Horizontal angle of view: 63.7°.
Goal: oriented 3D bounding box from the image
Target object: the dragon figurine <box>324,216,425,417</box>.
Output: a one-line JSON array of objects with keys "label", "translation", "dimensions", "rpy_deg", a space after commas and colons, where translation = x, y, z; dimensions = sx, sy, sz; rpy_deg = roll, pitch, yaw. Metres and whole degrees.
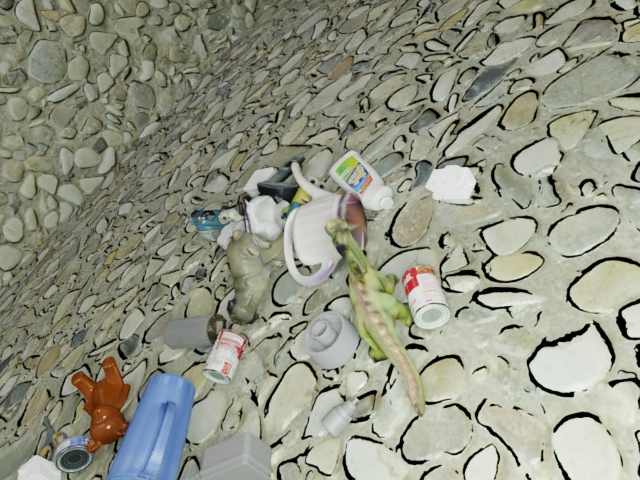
[{"label": "dragon figurine", "translation": [0.079, 0.091, 0.923], "dimensions": [0.122, 0.238, 0.419], "rpy_deg": [-32, 32, 6]}]

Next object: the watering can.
[{"label": "watering can", "translation": [0.004, -0.062, 1.241], "dimensions": [0.223, 0.103, 0.354], "rpy_deg": [-15, 63, 30]}]

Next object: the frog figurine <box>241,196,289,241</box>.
[{"label": "frog figurine", "translation": [-0.134, -0.066, 1.449], "dimensions": [0.160, 0.119, 0.140], "rpy_deg": [-8, 51, -12]}]
